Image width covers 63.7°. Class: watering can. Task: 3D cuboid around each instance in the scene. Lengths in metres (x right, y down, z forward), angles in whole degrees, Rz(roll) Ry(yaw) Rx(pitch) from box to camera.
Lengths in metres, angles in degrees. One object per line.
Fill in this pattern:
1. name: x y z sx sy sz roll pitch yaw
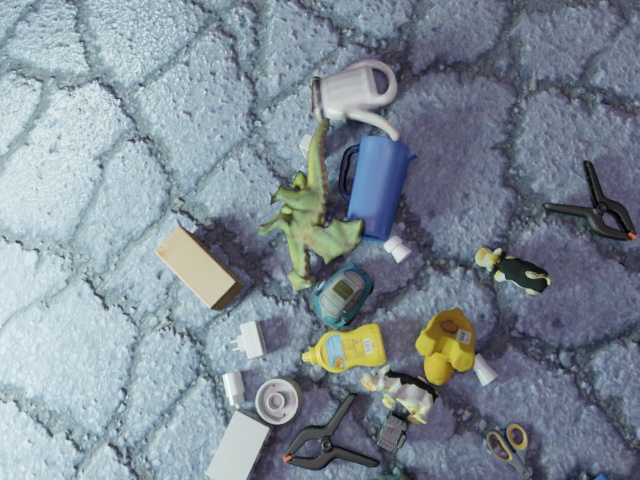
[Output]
1. watering can: 0.086 -0.346 1.288 0.224 0.102 0.356 -12 46 11

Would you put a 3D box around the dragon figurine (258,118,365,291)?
1. dragon figurine: 0.004 -0.062 1.226 0.245 0.122 0.406 33 105 20
